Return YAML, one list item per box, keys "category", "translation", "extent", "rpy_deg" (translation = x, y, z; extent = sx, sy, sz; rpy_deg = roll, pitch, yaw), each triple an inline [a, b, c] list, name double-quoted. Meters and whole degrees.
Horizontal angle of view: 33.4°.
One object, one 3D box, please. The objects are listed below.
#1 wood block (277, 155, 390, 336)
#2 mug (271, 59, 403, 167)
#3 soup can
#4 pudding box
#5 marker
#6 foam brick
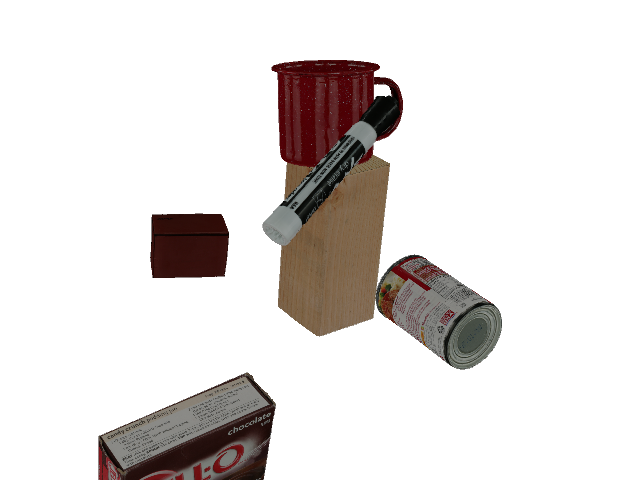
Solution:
- category: "wood block"
  translation: [0.013, -0.003, 1.278]
  extent: [0.090, 0.206, 0.090]
  rpy_deg: [-15, 32, -34]
- category: "mug"
  translation: [0.016, -0.111, 0.922]
  extent: [0.117, 0.081, 0.093]
  rpy_deg: [-7, 17, -20]
- category: "soup can"
  translation: [0.108, 0.064, 0.974]
  extent: [0.068, 0.068, 0.102]
  rpy_deg: [0, 24, -38]
- category: "pudding box"
  translation: [-0.087, 0.144, 0.689]
  extent: [0.113, 0.090, 0.039]
  rpy_deg: [-22, 51, -32]
- category: "marker"
  translation: [0.009, -0.045, 0.639]
  extent: [0.121, 0.020, 0.020]
  rpy_deg: [-50, 25, -24]
- category: "foam brick"
  translation: [-0.139, 0.005, 1.121]
  extent: [0.078, 0.051, 0.053]
  rpy_deg: [-1, 24, -11]
